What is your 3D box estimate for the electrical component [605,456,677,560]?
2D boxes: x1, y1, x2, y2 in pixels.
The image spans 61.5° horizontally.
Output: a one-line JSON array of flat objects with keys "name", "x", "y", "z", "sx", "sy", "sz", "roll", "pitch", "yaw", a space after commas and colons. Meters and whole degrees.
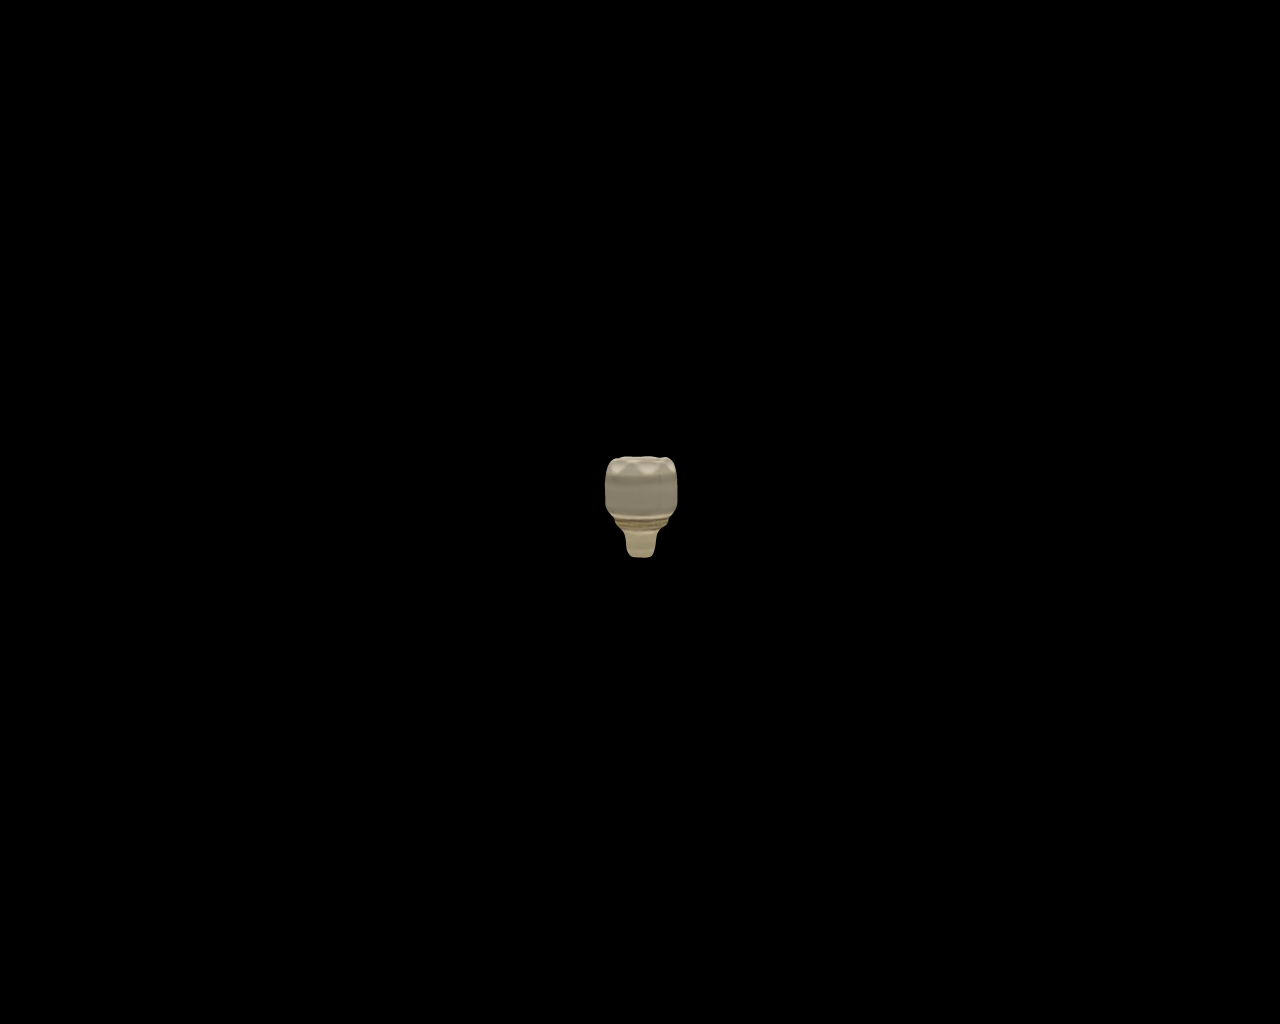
[{"name": "electrical component", "x": 0.001, "y": -0.003, "z": 0.650, "sx": 0.043, "sy": 0.062, "sz": 0.043, "roll": 0, "pitch": 7, "yaw": 0}]
